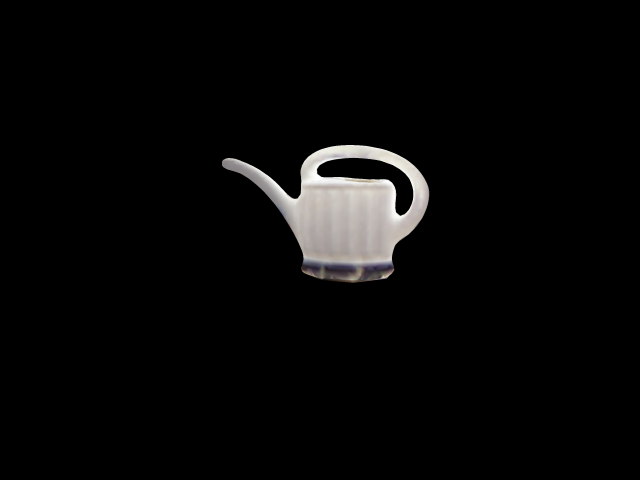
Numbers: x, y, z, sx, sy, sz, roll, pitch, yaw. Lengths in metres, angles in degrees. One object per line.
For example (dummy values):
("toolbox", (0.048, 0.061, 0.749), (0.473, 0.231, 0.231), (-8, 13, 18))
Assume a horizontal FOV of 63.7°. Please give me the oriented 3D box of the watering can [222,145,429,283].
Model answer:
("watering can", (0.003, -0.043, 0.850), (0.347, 0.223, 0.104), (2, 6, 15))
